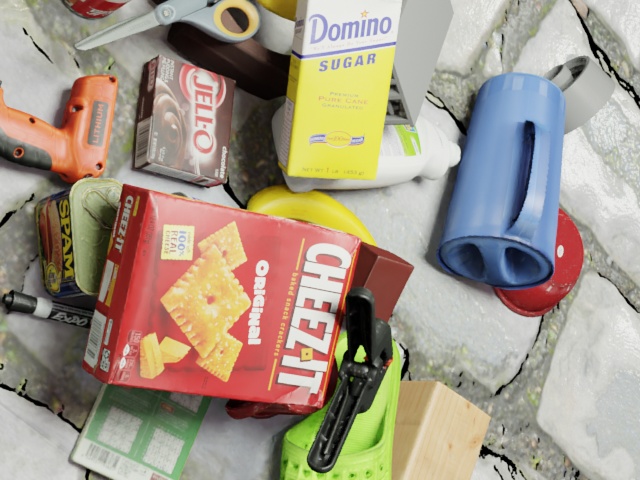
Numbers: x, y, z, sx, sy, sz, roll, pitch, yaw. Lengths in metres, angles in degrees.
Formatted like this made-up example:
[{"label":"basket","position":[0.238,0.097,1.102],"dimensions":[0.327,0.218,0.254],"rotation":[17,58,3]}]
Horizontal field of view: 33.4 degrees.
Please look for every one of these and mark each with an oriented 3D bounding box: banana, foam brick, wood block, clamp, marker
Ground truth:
[{"label":"banana","position":[-0.005,-0.017,1.140],"dimensions":[0.197,0.037,0.069],"rotation":[17,92,-33]},{"label":"foam brick","position":[0.054,0.047,1.143],"dimensions":[0.052,0.051,0.078],"rotation":[19,101,-34]},{"label":"wood block","position":[0.093,0.262,1.137],"dimensions":[0.090,0.091,0.206],"rotation":[36,64,-28]},{"label":"clamp","position":[0.034,0.131,0.999],"dimensions":[0.210,0.036,0.164],"rotation":[31,75,-76]},{"label":"marker","position":[-0.229,0.067,0.966],"dimensions":[0.120,0.020,0.020],"rotation":[18,73,-34]}]

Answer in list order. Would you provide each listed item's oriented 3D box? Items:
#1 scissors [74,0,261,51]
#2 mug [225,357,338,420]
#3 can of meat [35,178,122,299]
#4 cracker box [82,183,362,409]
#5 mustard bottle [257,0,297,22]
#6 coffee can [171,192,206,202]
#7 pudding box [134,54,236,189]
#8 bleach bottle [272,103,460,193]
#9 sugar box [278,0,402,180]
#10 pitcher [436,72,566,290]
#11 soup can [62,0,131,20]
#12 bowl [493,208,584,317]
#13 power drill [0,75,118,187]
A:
[{"label":"scissors","position":[-0.127,-0.194,0.977],"dimensions":[0.201,0.016,0.096],"rotation":[-48,112,-30]},{"label":"mug","position":[-0.044,0.138,1.056],"dimensions":[0.117,0.082,0.093],"rotation":[-34,104,-35]},{"label":"can of meat","position":[-0.210,0.001,0.949],"dimensions":[0.057,0.084,0.102],"rotation":[-2,85,-37]},{"label":"cracker box","position":[-0.081,0.053,0.928],"dimensions":[0.213,0.072,0.164],"rotation":[12,93,-31]},{"label":"mustard bottle","position":[-0.021,-0.316,1.044],"dimensions":[0.096,0.058,0.191],"rotation":[15,74,-49]},{"label":"coffee can","position":[-0.090,0.022,1.025],"dimensions":[0.140,0.103,0.103],"rotation":[19,72,-34]},{"label":"pudding box","position":[-0.133,-0.116,1.052],"dimensions":[0.089,0.039,0.113],"rotation":[14,75,-35]},{"label":"bleach bottle","position":[0.066,-0.097,1.174],"dimensions":[0.250,0.068,0.102],"rotation":[2,63,-42]},{"label":"sugar box","position":[0.018,-0.147,1.011],"dimensions":[0.093,0.048,0.176],"rotation":[1,111,-17]},{"label":"pitcher","position":[0.225,-0.077,1.246],"dimensions":[0.144,0.149,0.242],"rotation":[41,53,-44]},{"label":"soup can","position":[-0.193,-0.251,0.987],"dimensions":[0.068,0.102,0.068],"rotation":[7,79,-37]},{"label":"bowl","position":[0.279,0.015,1.336],"dimensions":[0.161,0.055,0.162],"rotation":[5,81,-36]},{"label":"power drill","position":[-0.276,-0.132,0.937],"dimensions":[0.187,0.057,0.184],"rotation":[12,80,-32]}]
